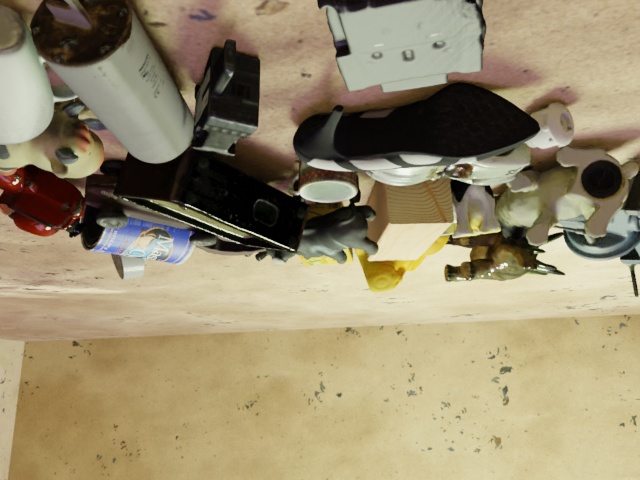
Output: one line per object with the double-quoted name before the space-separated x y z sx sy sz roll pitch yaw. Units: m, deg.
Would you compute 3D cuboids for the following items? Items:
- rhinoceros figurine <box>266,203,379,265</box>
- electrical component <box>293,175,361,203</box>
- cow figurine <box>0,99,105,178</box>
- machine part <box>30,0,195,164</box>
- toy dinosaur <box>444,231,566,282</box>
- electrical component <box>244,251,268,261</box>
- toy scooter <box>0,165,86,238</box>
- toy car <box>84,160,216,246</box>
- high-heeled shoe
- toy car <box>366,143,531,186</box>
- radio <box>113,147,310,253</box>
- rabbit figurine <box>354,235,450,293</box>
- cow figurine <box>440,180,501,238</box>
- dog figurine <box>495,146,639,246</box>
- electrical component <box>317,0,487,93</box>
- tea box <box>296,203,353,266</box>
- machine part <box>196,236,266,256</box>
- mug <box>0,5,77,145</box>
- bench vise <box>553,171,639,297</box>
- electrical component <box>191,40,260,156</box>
"rhinoceros figurine" -0.002 -0.002 0.797 0.112 0.073 0.190 5 165 -45
"electrical component" 0.007 -0.068 0.770 0.102 0.045 0.078 -3 163 4
"cow figurine" -0.313 -0.108 0.529 0.195 0.085 0.127 12 169 -37
"machine part" -0.167 -0.134 0.465 0.079 0.079 0.243 -2 163 2
"toy dinosaur" 0.329 0.030 0.990 0.199 0.105 0.471 3 -178 3
"electrical component" -0.095 0.007 1.008 0.063 0.021 0.094 16 -137 43
"toy scooter" -0.361 -0.047 0.709 0.135 0.075 0.183 24 159 2
"toy car" -0.219 -0.049 0.741 0.053 0.089 0.202 -16 157 42
"high-heeled shoe" 0.096 -0.105 0.592 0.249 0.086 0.145 5 167 -7
"toy car" 0.152 -0.098 0.657 0.202 0.056 0.073 -1 164 -2
"radio" -0.129 -0.049 0.694 0.131 0.073 0.229 8 170 42
"rabbit figurine" 0.155 0.018 0.977 0.173 0.122 0.162 -26 165 8
"cow figurine" 0.205 -0.053 0.788 0.068 0.098 0.167 -7 -177 -1
"dog figurine" 0.335 -0.064 0.764 0.172 0.121 0.190 -9 -179 13
"electrical component" 0.067 -0.165 0.411 0.115 0.058 0.134 -4 164 16
"tea box" 0.004 -0.006 0.953 0.098 0.068 0.169 -4 163 9
"machine part" -0.141 -0.023 0.904 0.179 0.056 0.179 -2 163 -1
"mug" -0.254 -0.138 0.444 0.109 0.081 0.107 -6 164 -24
"bench vise" 0.473 -0.018 0.817 0.224 0.129 0.240 -5 148 41
"electrical component" -0.081 -0.133 0.486 0.048 0.075 0.119 7 159 -26
